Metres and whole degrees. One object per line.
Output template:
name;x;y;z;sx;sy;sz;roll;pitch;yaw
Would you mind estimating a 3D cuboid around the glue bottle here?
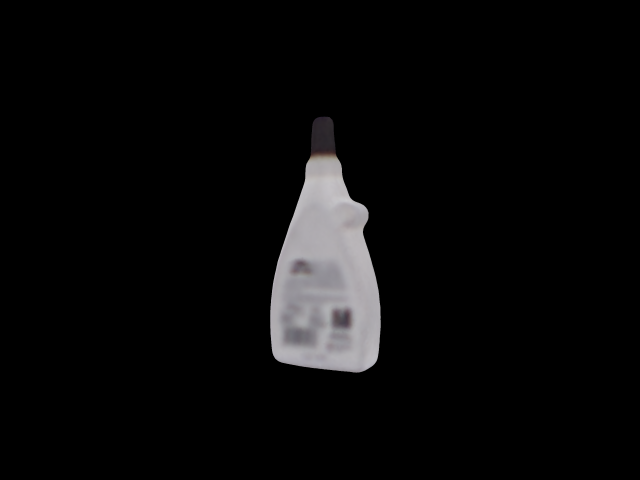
glue bottle;0.004;0.001;0.400;0.078;0.173;0.037;2;5;24
